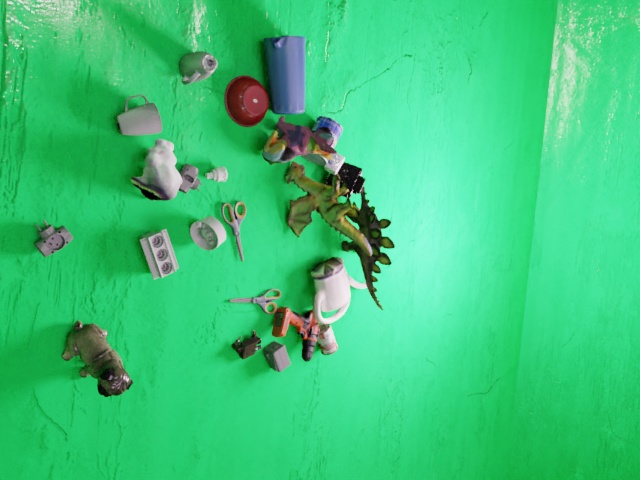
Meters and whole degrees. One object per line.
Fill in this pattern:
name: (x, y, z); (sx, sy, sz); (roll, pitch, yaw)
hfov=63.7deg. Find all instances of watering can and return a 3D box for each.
watering can: (0.070, 0.164, 1.913); (0.353, 0.104, 0.221); (-34, 117, -48)

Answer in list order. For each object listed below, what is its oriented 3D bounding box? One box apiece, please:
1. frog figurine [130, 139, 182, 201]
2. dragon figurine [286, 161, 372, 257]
frog figurine: (-0.428, -0.192, 1.411); (0.135, 0.123, 0.161); (48, 63, -50)
dragon figurine: (0.005, -0.090, 1.781); (0.242, 0.123, 0.407); (-21, 99, 8)
